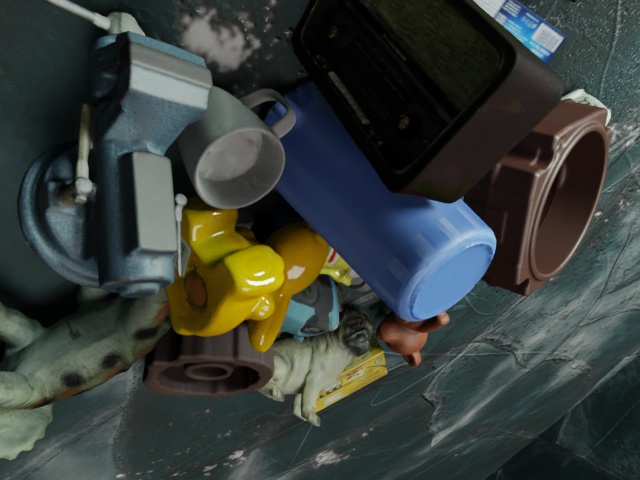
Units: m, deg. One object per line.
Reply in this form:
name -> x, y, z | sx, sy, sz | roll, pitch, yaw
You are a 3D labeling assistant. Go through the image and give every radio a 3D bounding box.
radio -> 0.068, -0.145, 0.435 | 0.073, 0.230, 0.131 | 9, 131, -40

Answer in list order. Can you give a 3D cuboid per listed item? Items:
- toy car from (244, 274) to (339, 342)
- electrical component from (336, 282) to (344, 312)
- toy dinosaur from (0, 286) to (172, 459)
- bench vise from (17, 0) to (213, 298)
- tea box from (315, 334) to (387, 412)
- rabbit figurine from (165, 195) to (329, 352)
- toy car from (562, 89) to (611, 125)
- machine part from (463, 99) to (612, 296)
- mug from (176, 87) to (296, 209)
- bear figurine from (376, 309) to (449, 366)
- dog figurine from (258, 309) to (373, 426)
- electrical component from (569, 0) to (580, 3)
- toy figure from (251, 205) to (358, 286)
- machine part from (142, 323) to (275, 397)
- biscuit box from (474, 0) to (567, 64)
toy car -> -0.058, 0.076, 0.698 | 0.161, 0.109, 0.103 | 20, 137, -36
electrical component -> 0.000, 0.098, 0.805 | 0.078, 0.045, 0.102 | -23, 142, -10
toy dinosaur -> -0.252, 0.103, 0.587 | 0.405, 0.131, 0.192 | -27, 155, -14
bench vise -> -0.184, -0.055, 0.431 | 0.241, 0.223, 0.129 | -20, 174, 41
tea box -> 0.030, 0.231, 0.955 | 0.170, 0.068, 0.098 | -26, 143, -10
rabbit figurine -> -0.059, 0.037, 0.540 | 0.173, 0.122, 0.162 | -21, 136, -45
toy car -> 0.302, -0.125, 0.744 | 0.202, 0.074, 0.056 | -38, 146, 7
machine part -> 0.254, -0.051, 0.625 | 0.201, 0.087, 0.200 | -27, 127, -39
mug -> -0.081, -0.099, 0.480 | 0.109, 0.107, 0.080 | -41, 143, 4
bear figurine -> 0.131, 0.120, 0.868 | 0.132, 0.120, 0.195 | -3, 139, -28
dog figurine -> -0.023, 0.171, 0.855 | 0.172, 0.121, 0.190 | 37, 71, -17
electrical component -> 0.277, -0.292, 0.564 | 0.075, 0.048, 0.119 | -40, 140, 12
toy figure -> 0.000, -0.005, 0.665 | 0.180, 0.089, 0.082 | 10, 142, -30
machine part -> -0.146, 0.160, 0.713 | 0.179, 0.056, 0.179 | -2, 149, -2
biscuit box -> 0.169, -0.226, 0.548 | 0.202, 0.063, 0.059 | 7, 127, -40
